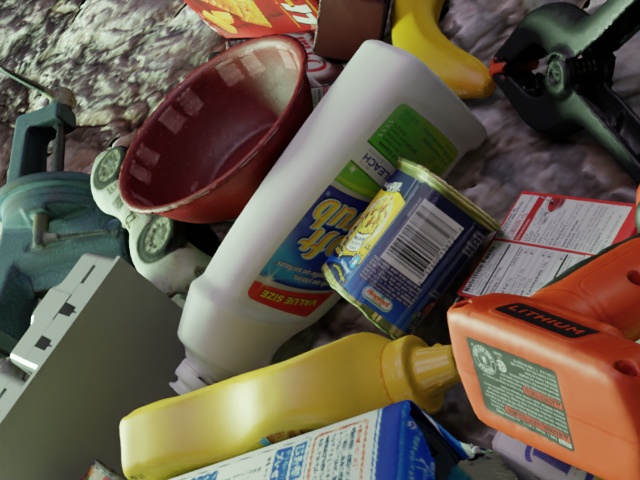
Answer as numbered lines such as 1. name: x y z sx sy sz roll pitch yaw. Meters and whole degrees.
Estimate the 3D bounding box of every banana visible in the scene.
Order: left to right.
1. banana: 0.085 -0.155 0.790 0.070 0.037 0.198 -30 35 24

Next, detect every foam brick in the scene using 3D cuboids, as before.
1. foam brick: 0.027 -0.176 0.834 0.078 0.051 0.053 -74 -5 -60

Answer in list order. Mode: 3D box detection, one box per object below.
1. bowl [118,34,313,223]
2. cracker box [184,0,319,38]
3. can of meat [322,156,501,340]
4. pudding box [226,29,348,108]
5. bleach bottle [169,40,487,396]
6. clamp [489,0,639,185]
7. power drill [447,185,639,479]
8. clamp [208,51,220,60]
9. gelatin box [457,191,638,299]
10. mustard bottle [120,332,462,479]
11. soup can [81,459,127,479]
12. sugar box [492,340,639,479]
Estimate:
1. bowl: -0.060 -0.066 0.733 0.162 0.055 0.162 -27 37 23
2. cracker box: -0.071 -0.258 0.965 0.214 0.164 0.072 14 67 54
3. can of meat: 0.048 0.004 0.610 0.084 0.057 0.102 -53 9 3
4. pudding box: -0.022 -0.128 0.844 0.090 0.039 0.113 -11 36 -7
5. bleach bottle: -0.004 0.001 0.678 0.251 0.102 0.068 -54 39 -2
6. clamp: 0.152 -0.105 0.608 0.172 0.039 0.120 -141 54 -58
7. power drill: 0.159 0.022 0.413 0.187 0.057 0.185 -27 21 -26
8. clamp: -0.080 -0.099 0.913 0.210 0.036 0.164 8 62 50
9. gelatin box: 0.127 0.014 0.562 0.089 0.030 0.073 12 64 53
10. mustard bottle: -0.008 0.092 0.566 0.192 0.096 0.058 -23 62 30
11. soup can: -0.135 0.190 0.625 0.069 0.068 0.102 14 65 54
12. sugar box: 0.157 0.088 0.428 0.093 0.048 0.176 -50 34 -11
